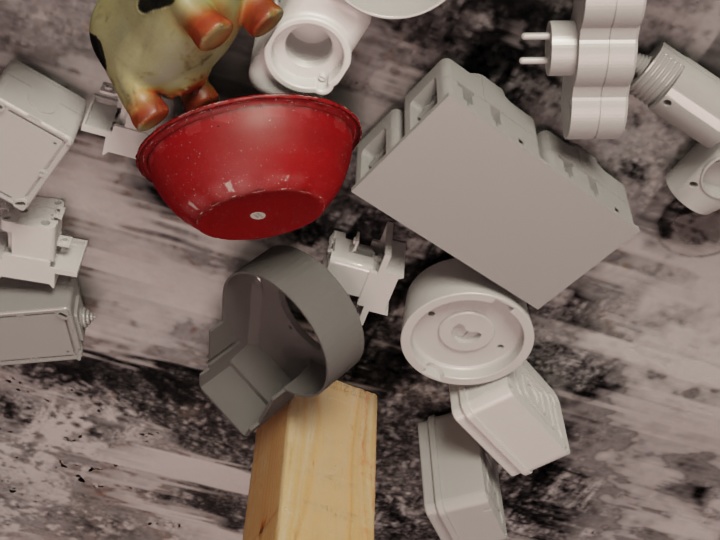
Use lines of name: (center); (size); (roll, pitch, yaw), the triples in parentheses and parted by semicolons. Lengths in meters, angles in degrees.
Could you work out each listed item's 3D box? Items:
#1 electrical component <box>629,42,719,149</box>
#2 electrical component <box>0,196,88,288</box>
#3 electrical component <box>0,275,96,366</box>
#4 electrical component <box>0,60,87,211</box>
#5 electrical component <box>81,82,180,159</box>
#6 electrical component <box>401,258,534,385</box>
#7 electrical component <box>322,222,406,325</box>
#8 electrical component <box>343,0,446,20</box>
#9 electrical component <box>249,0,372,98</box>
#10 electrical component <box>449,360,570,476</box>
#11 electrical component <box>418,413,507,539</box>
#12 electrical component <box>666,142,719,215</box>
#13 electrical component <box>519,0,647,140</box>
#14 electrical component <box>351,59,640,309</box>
electrical component: (0.222, -0.125, 0.747); (0.081, 0.043, 0.043); (33, 127, -4)
electrical component: (-0.262, -0.025, 0.859); (0.081, 0.042, 0.063); (9, 130, -8)
electrical component: (-0.271, 0.037, 0.908); (0.096, 0.061, 0.061); (-5, 132, -4)
electrical component: (-0.250, -0.095, 0.781); (0.062, 0.061, 0.096); (30, 127, -23)
electrical component: (-0.154, -0.113, 0.774); (0.081, 0.042, 0.063); (14, 130, -11)
electrical component: (0.087, 0.037, 0.892); (0.108, 0.060, 0.108); (1, 133, 1)
electrical component: (0.000, 0.000, 0.874); (0.064, 0.042, 0.081); (15, 131, -7)
electrical component: (0.023, -0.214, 0.660); (0.099, 0.064, 0.099); (1, 133, 1)
electrical component: (-0.033, -0.158, 0.717); (0.054, 0.059, 0.095); (23, 129, -18)
electrical component: (0.131, 0.121, 0.956); (0.057, 0.078, 0.113); (-29, 125, 22)
electrical component: (0.094, 0.194, 1.001); (0.057, 0.113, 0.078); (-16, 130, 13)
electrical component: (0.282, -0.074, 0.793); (0.079, 0.044, 0.077); (24, 129, -19)
electrical component: (0.145, -0.149, 0.724); (0.074, 0.052, 0.138); (0, 133, 2)
electrical component: (0.100, -0.062, 0.799); (0.186, 0.060, 0.105); (31, 126, -24)
